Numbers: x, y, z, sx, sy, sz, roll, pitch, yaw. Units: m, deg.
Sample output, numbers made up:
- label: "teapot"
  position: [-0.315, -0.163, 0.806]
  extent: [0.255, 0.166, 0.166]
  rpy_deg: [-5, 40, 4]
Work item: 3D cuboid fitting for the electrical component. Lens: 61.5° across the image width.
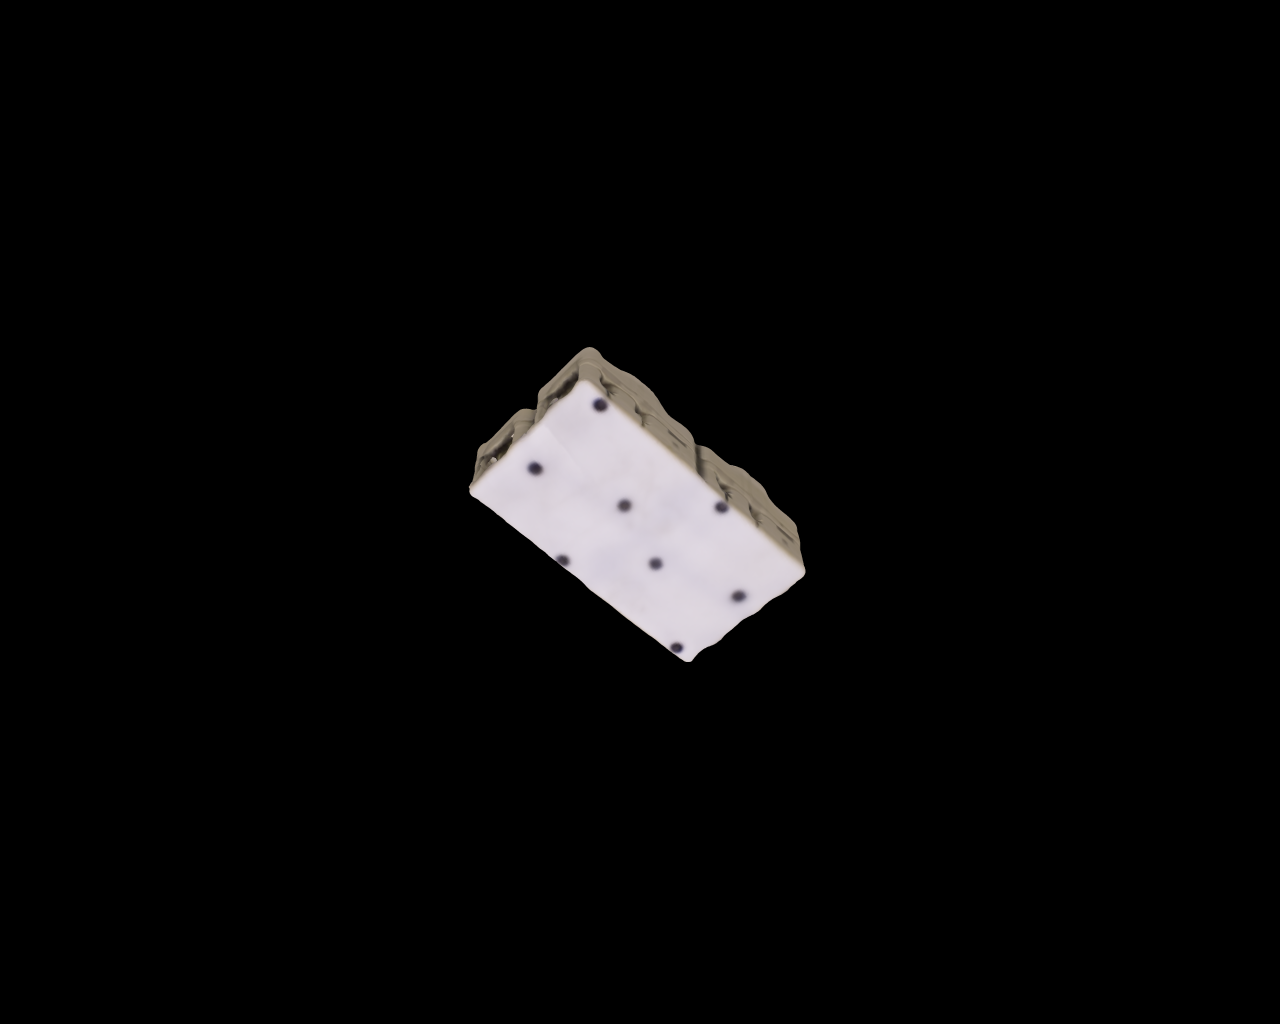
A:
- label: "electrical component"
  position: [0.001, -0.003, 0.650]
  extent: [0.186, 0.105, 0.060]
  rpy_deg: [39, 24, -22]
